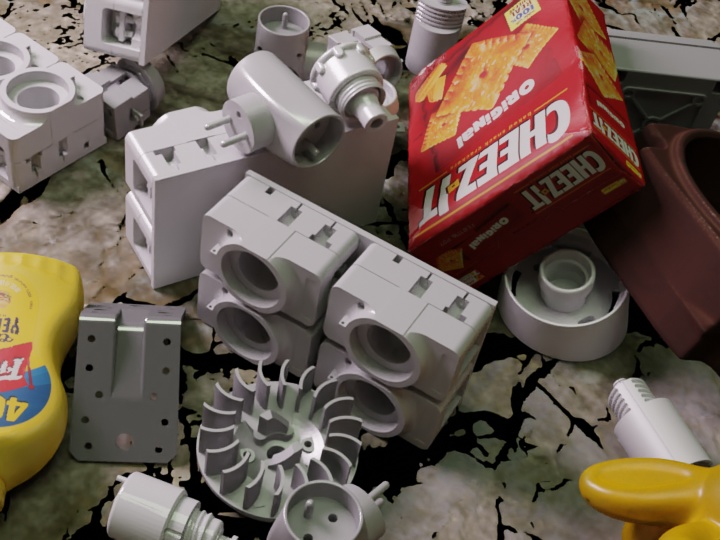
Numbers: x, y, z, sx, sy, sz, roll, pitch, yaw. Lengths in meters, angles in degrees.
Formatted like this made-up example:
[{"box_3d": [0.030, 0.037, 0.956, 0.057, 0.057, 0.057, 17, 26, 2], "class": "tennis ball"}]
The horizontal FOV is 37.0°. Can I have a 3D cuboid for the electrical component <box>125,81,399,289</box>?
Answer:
[{"box_3d": [-0.074, -0.068, 0.783, 0.186, 0.105, 0.060, -18, 53, -26], "class": "electrical component"}]

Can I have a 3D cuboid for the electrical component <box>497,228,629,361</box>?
[{"box_3d": [0.152, 0.018, 0.794, 0.099, 0.064, 0.099, -2, 54, 3], "class": "electrical component"}]

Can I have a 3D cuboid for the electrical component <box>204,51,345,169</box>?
[{"box_3d": [-0.064, -0.101, 0.710, 0.079, 0.043, 0.077, -26, 57, -30], "class": "electrical component"}]

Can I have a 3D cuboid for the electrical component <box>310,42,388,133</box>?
[{"box_3d": [-0.003, -0.123, 0.744, 0.048, 0.048, 0.062, -17, 60, -25], "class": "electrical component"}]

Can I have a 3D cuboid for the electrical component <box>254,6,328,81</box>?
[{"box_3d": [-0.050, -0.175, 0.907, 0.079, 0.077, 0.043, 9, 46, -4], "class": "electrical component"}]

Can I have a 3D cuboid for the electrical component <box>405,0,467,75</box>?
[{"box_3d": [0.069, -0.217, 0.967, 0.043, 0.081, 0.043, 6, 47, -6], "class": "electrical component"}]

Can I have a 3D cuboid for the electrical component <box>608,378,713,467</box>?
[{"box_3d": [0.194, 0.106, 0.718, 0.043, 0.043, 0.081, -11, 51, -21], "class": "electrical component"}]

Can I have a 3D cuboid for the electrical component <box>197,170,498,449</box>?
[{"box_3d": [-0.017, 0.029, 0.704, 0.186, 0.105, 0.060, 28, 49, 15], "class": "electrical component"}]

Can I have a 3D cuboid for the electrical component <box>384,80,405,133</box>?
[{"box_3d": [0.006, -0.126, 0.887, 0.066, 0.055, 0.048, 0, 48, -11], "class": "electrical component"}]

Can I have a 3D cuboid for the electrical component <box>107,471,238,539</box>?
[{"box_3d": [-0.109, 0.146, 0.622, 0.078, 0.040, 0.040, 19, 47, 6], "class": "electrical component"}]

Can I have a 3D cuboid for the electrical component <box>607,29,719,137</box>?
[{"box_3d": [0.242, -0.142, 0.915, 0.109, 0.108, 0.056, 5, 50, -7], "class": "electrical component"}]

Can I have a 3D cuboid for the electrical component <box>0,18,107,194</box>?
[{"box_3d": [-0.283, -0.140, 0.837, 0.150, 0.061, 0.089, 34, 50, 20], "class": "electrical component"}]

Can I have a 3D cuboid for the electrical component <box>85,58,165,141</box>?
[{"box_3d": [-0.192, -0.142, 0.869, 0.066, 0.048, 0.055, 36, 57, 18], "class": "electrical component"}]

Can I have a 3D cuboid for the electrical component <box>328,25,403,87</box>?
[{"box_3d": [0.005, -0.183, 0.948, 0.066, 0.048, 0.055, -23, 48, -29], "class": "electrical component"}]

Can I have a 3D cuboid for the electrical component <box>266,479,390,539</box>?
[{"box_3d": [-0.012, 0.148, 0.613, 0.043, 0.077, 0.079, 40, 52, 24], "class": "electrical component"}]

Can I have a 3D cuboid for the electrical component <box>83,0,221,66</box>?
[{"box_3d": [-0.171, -0.255, 0.904, 0.060, 0.105, 0.186, 15, 29, 6], "class": "electrical component"}]
